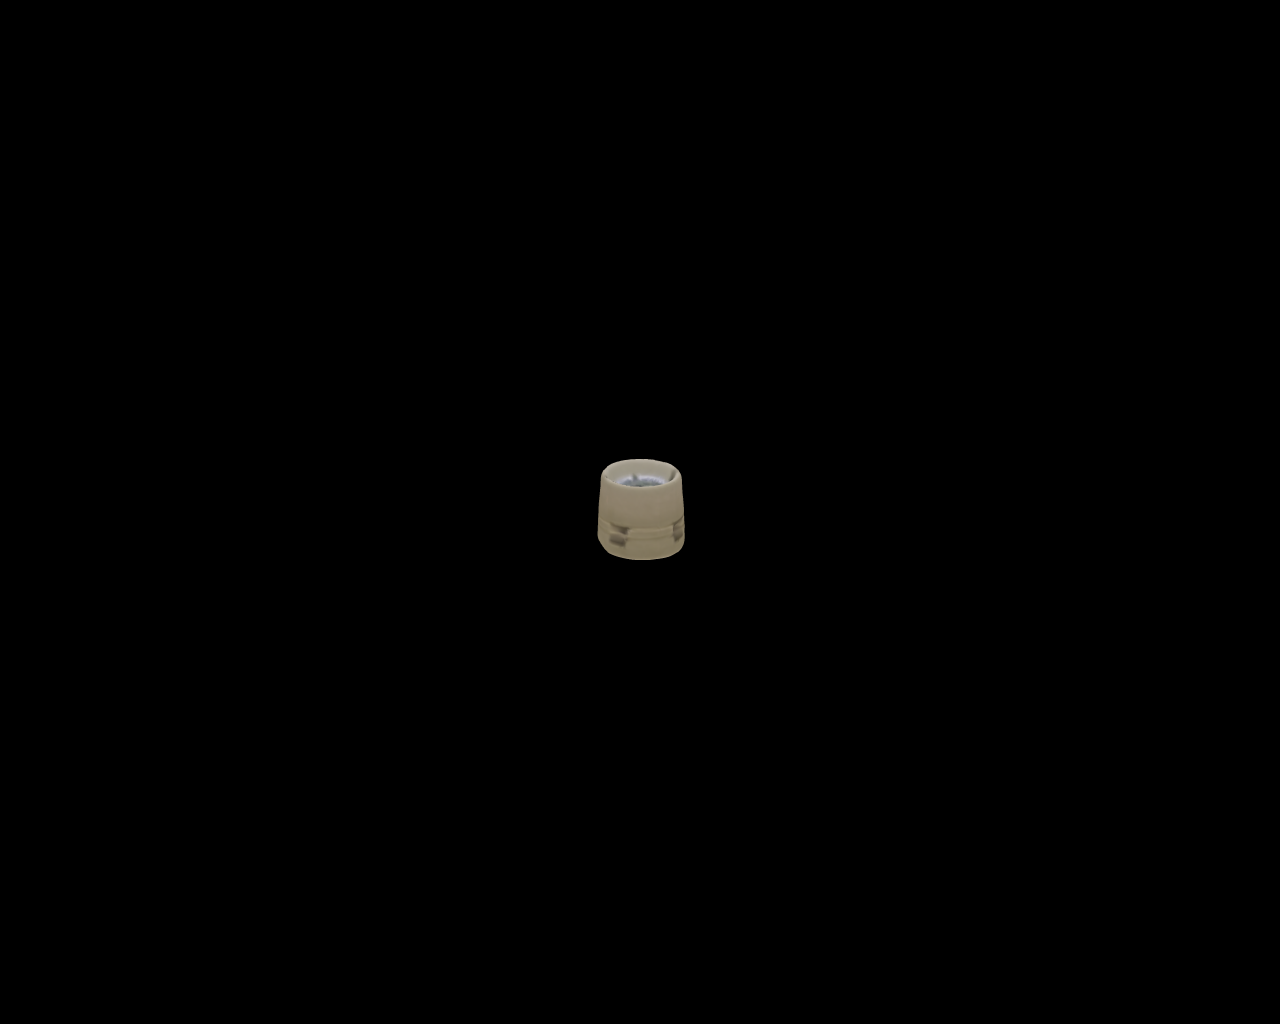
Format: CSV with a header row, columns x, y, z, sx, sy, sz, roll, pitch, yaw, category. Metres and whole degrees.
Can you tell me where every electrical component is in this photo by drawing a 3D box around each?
x,y,z,sx,sy,sz,roll,pitch,yaw,category
0.001,-0.003,0.650,0.055,0.047,0.055,0,24,0,electrical component
